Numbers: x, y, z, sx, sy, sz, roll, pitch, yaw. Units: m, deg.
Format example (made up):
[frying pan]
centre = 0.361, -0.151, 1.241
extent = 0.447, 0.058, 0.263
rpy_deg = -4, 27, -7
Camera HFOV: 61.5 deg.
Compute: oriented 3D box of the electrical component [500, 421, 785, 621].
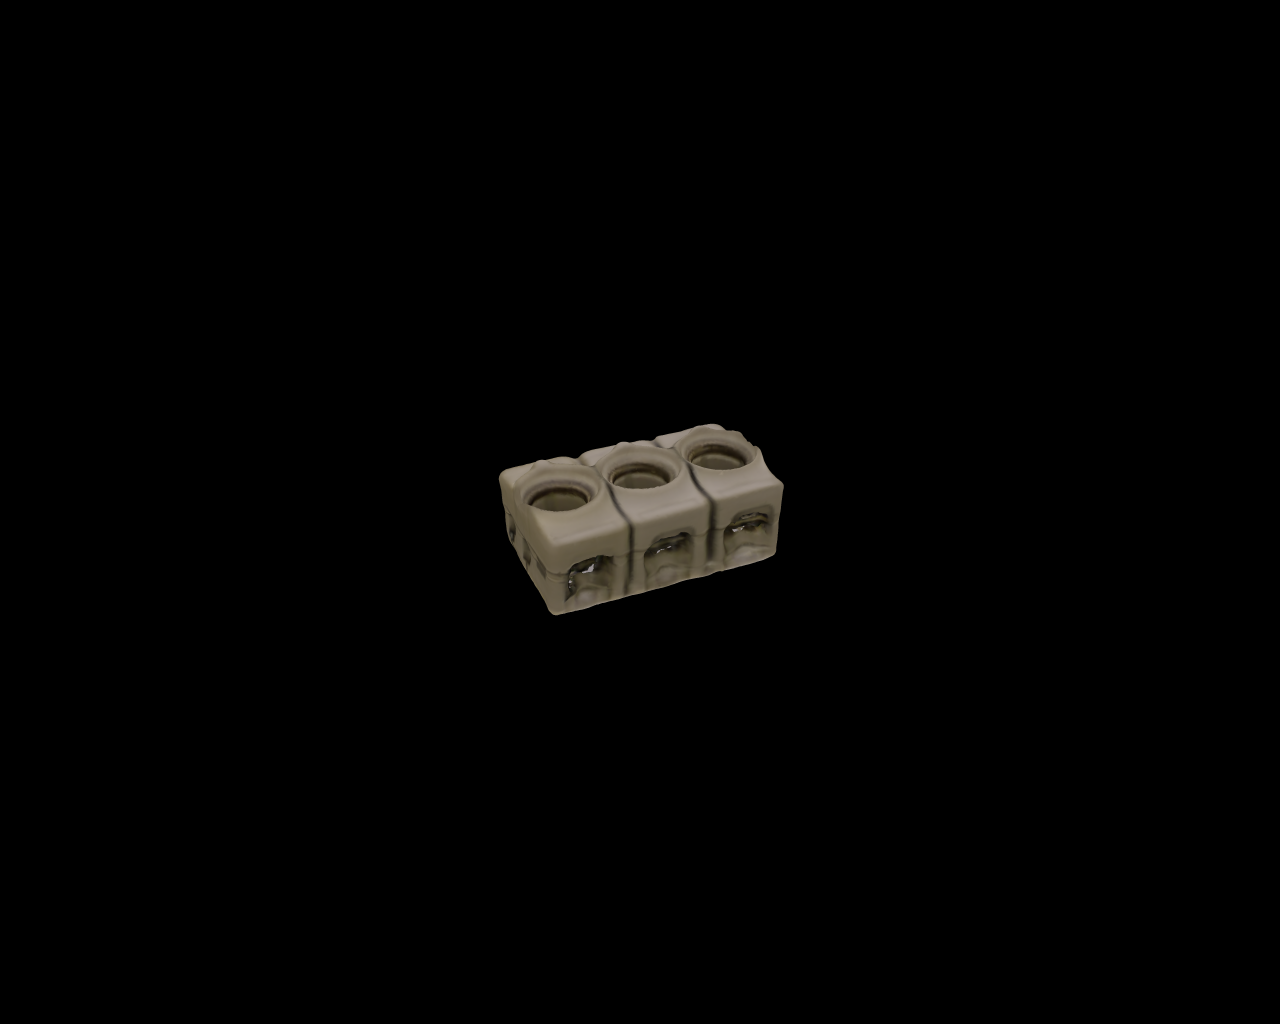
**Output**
[electrical component]
centre = 0.001, -0.003, 0.650
extent = 0.150, 0.061, 0.090
rpy_deg = -14, 36, -20
